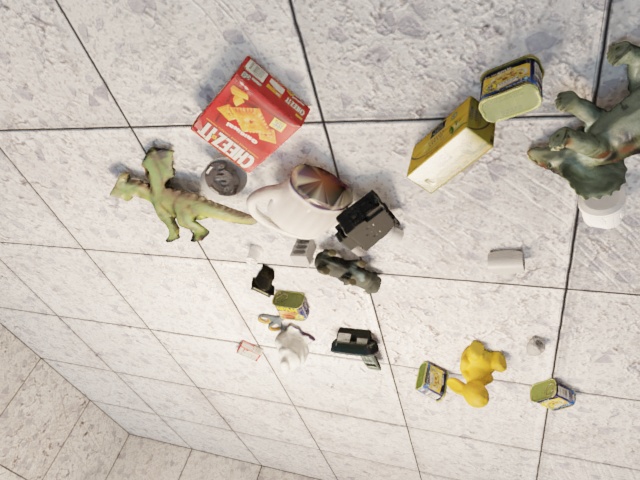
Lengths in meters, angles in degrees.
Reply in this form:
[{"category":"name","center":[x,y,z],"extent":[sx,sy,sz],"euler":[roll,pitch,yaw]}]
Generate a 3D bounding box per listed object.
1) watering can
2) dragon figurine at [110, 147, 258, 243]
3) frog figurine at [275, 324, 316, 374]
[{"category":"watering can","center":[0.004,-0.061,1.213],"extent":[0.346,0.106,0.220],"euler":[19,143,-20]},{"category":"dragon figurine","center":[-0.364,-0.124,1.305],"extent":[0.409,0.125,0.238],"euler":[-5,126,27]},{"category":"frog figurine","center":[-0.100,0.378,1.716],"extent":[0.122,0.163,0.135],"euler":[-9,133,33]}]
